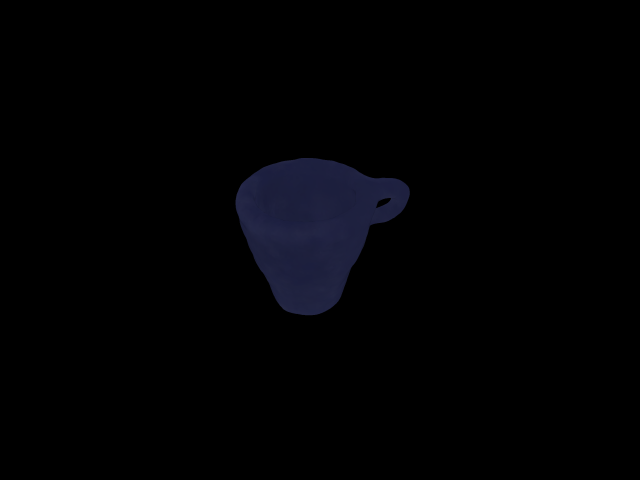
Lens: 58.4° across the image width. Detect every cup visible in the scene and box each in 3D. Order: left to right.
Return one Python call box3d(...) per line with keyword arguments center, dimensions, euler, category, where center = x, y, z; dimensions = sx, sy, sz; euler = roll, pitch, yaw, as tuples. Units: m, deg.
box3d(center=(0.004, 0.001, 0.400), dimensions=(0.118, 0.095, 0.091), euler=(-11, 39, -13), category="cup")
